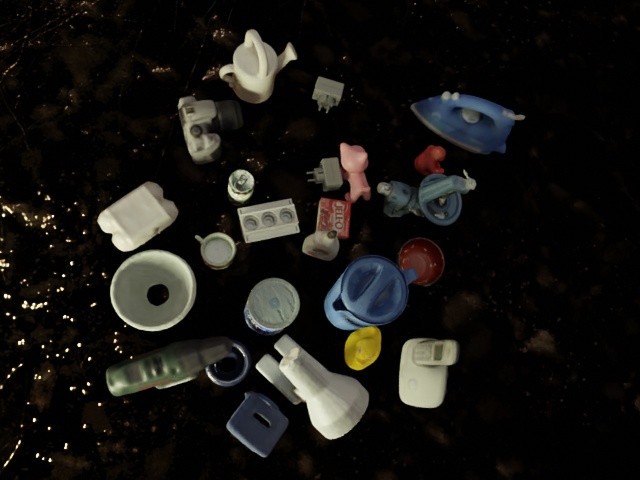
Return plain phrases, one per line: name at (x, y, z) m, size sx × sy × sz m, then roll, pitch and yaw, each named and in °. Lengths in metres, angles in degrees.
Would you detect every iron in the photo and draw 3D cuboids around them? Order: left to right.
iron at (0.360, -0.308, 1.393) m, size 0.258 × 0.141 × 0.119 m, roll 19°, pitch 73°, yaw -6°

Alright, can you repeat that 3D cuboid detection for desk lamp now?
desk lamp at (-0.019, 0.284, 1.132) m, size 0.203 × 0.213 × 0.118 m, roll 42°, pitch 72°, yaw 2°

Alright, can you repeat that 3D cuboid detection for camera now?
camera at (-0.240, -0.261, 1.285) m, size 0.137 × 0.100 × 0.143 m, roll -15°, pitch 79°, yaw -14°

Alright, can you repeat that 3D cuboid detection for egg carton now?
egg carton at (-0.385, -0.049, 1.219) m, size 0.150 × 0.069 × 0.107 m, roll -40°, pitch 86°, yaw -17°

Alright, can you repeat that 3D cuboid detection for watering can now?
watering can at (-0.139, -0.402, 1.291) m, size 0.173 × 0.194 × 0.101 m, roll -41°, pitch 86°, yaw -17°

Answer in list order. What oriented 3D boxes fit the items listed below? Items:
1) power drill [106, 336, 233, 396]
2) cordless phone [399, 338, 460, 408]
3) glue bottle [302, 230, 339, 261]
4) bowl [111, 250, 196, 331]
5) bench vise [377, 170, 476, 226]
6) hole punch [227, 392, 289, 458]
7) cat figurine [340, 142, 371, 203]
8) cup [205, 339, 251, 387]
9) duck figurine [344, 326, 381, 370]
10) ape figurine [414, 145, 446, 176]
power drill at (-0.281, 0.237, 1.095) m, size 0.230 × 0.208 × 0.075 m, roll -16°, pitch 79°, yaw -14°
cordless phone at (0.236, 0.276, 1.199) m, size 0.094 × 0.185 × 0.147 m, roll 7°, pitch 75°, yaw -9°
glue bottle at (0.011, 0.004, 1.229) m, size 0.078 × 0.173 × 0.037 m, roll 14°, pitch 74°, yaw -7°
bowl at (-0.340, 0.108, 1.186) m, size 0.167 × 0.074 × 0.167 m, roll 3°, pitch 76°, yaw -10°
bench vise at (0.240, -0.092, 1.274) m, size 0.207 × 0.219 × 0.121 m, roll -6°, pitch 77°, yaw -12°
hole punch at (-0.126, 0.368, 1.154) m, size 0.108 × 0.091 × 0.101 m, roll 38°, pitch 72°, yaw 0°
cat figurine at (0.085, -0.160, 1.314) m, size 0.067 × 0.117 × 0.128 m, roll -17°, pitch 80°, yaw -14°
cup at (-0.202, 0.247, 1.167) m, size 0.118 × 0.095 × 0.092 m, roll 21°, pitch 73°, yaw -5°
duck figurine at (0.100, 0.230, 1.236) m, size 0.077 × 0.086 × 0.105 m, roll 33°, pitch 72°, yaw -1°
ape figurine at (0.272, -0.195, 1.373) m, size 0.076 × 0.092 × 0.078 m, roll 4°, pitch 75°, yaw -10°
